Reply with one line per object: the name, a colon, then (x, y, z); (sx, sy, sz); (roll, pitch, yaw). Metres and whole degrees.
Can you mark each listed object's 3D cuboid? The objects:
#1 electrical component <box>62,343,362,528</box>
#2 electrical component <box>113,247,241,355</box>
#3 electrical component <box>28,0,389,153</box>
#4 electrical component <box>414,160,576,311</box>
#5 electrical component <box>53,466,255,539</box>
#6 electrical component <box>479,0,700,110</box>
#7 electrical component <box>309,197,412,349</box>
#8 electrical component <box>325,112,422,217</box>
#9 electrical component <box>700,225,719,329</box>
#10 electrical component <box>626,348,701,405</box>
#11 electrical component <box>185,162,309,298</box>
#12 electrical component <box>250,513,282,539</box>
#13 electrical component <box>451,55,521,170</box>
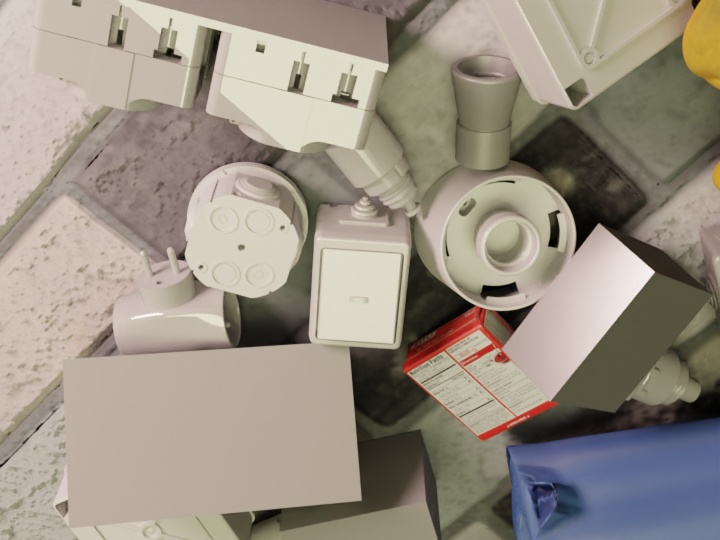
electrical component: (-0.100, 0.109, 0.724); (0.186, 0.060, 0.105); (-3, 81, -12)
electrical component: (-0.127, 0.020, 0.724); (0.077, 0.044, 0.079); (-6, 120, 9)
electrical component: (-0.082, -0.127, 0.618); (0.186, 0.105, 0.060); (13, 116, -6)
electrical component: (0.090, -0.023, 0.707); (0.099, 0.064, 0.099); (-3, 107, -9)
electrical component: (-0.151, 0.177, 0.802); (0.109, 0.056, 0.108); (-24, 115, 12)
electrical component: (0.127, -0.165, 0.607); (0.109, 0.056, 0.108); (-36, 113, -5)
electrical component: (0.000, 0.000, 0.707); (0.062, 0.061, 0.096); (4, 117, -2)
electrical component: (0.012, -0.066, 0.685); (0.040, 0.040, 0.078); (-34, 112, 16)
electrical component: (0.280, 0.007, 0.715); (0.100, 0.048, 0.099); (-16, 116, 9)
electrical component: (0.210, 0.075, 0.755); (0.062, 0.048, 0.048); (23, 115, -19)
electrical component: (-0.075, -0.025, 0.700); (0.080, 0.051, 0.080); (0, 117, 0)
electrical component: (-0.072, 0.215, 0.828); (0.062, 0.043, 0.043); (-24, 114, 14)
electrical component: (0.078, -0.096, 0.670); (0.044, 0.044, 0.065); (0, 122, 1)
